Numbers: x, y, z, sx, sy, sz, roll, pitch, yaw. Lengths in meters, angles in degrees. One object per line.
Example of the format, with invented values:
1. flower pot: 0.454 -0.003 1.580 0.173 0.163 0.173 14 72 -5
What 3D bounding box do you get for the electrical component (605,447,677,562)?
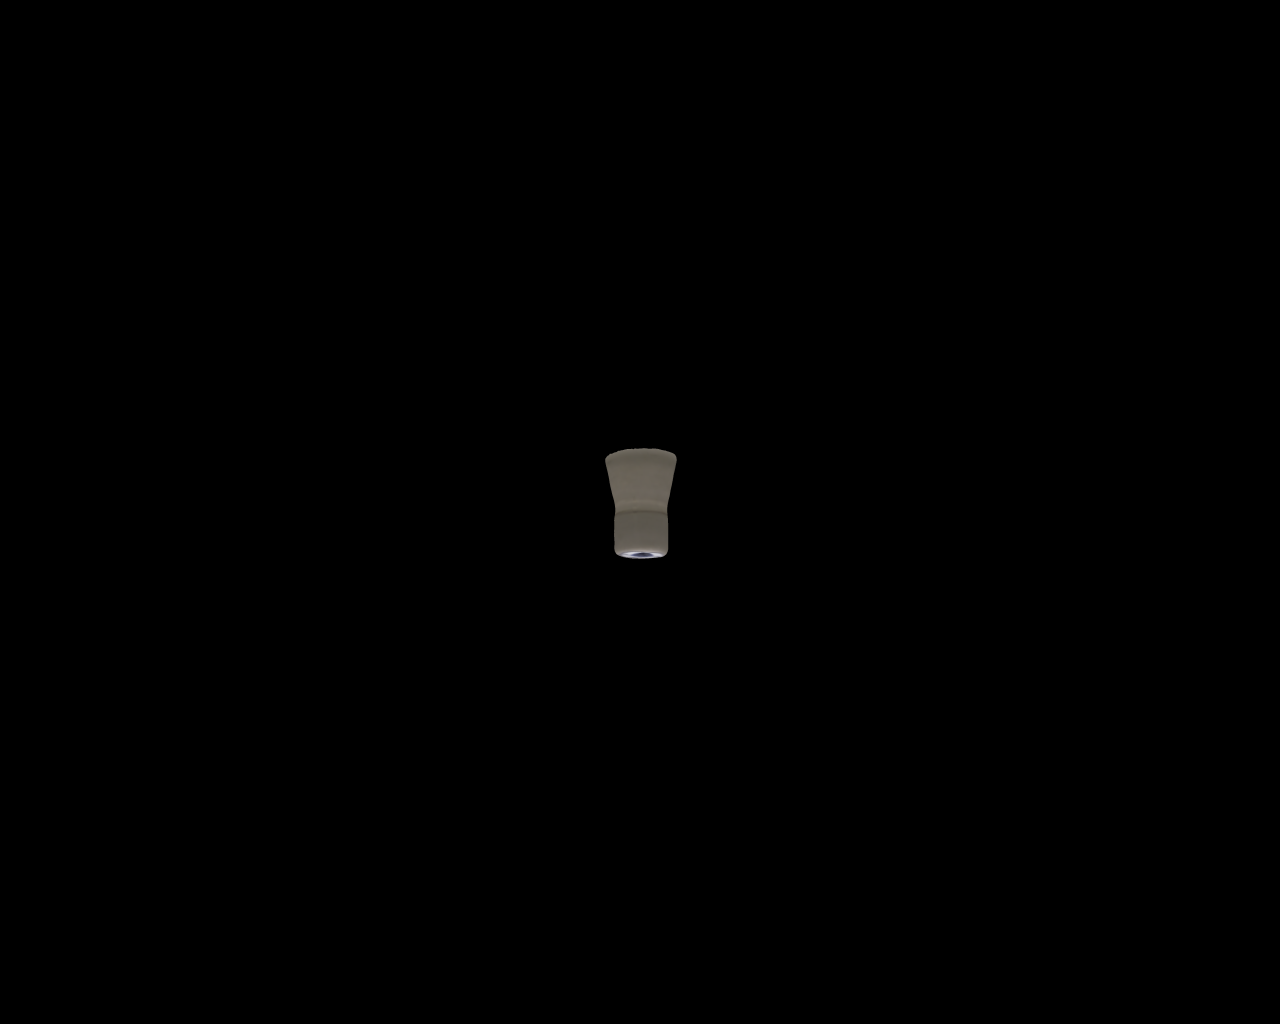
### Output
1. electrical component: 0.001 -0.003 0.650 0.044 0.065 0.044 0 -11 0
